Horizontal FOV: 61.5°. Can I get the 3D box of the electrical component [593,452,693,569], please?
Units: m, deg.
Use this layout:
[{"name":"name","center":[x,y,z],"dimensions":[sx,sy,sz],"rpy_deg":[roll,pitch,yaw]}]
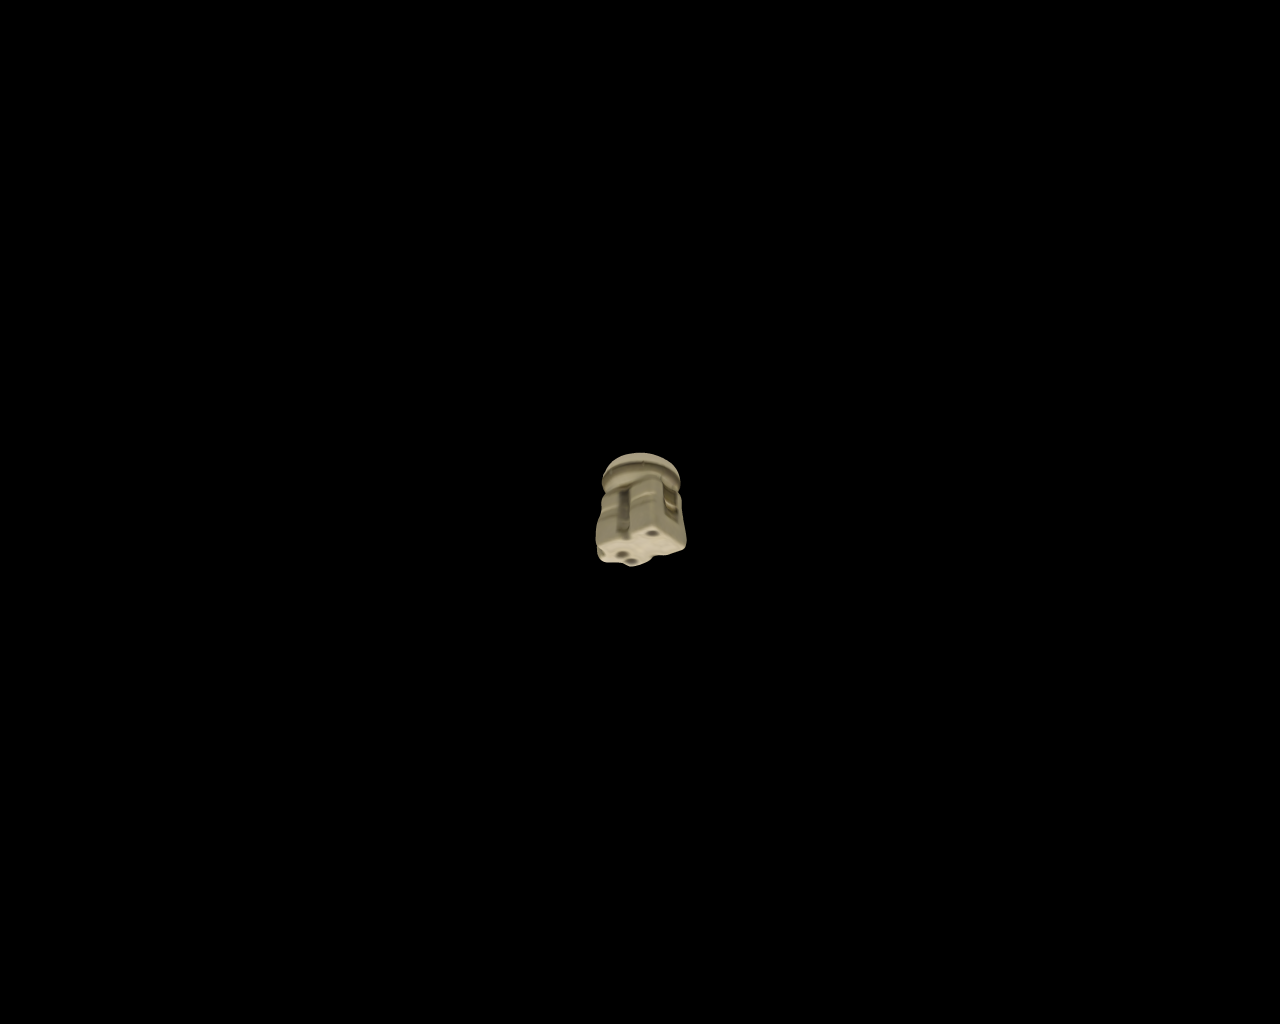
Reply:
[{"name":"electrical component","center":[0.001,-0.003,0.650],"dimensions":[0.066,0.055,0.048],"rpy_deg":[-19,-36,29]}]
